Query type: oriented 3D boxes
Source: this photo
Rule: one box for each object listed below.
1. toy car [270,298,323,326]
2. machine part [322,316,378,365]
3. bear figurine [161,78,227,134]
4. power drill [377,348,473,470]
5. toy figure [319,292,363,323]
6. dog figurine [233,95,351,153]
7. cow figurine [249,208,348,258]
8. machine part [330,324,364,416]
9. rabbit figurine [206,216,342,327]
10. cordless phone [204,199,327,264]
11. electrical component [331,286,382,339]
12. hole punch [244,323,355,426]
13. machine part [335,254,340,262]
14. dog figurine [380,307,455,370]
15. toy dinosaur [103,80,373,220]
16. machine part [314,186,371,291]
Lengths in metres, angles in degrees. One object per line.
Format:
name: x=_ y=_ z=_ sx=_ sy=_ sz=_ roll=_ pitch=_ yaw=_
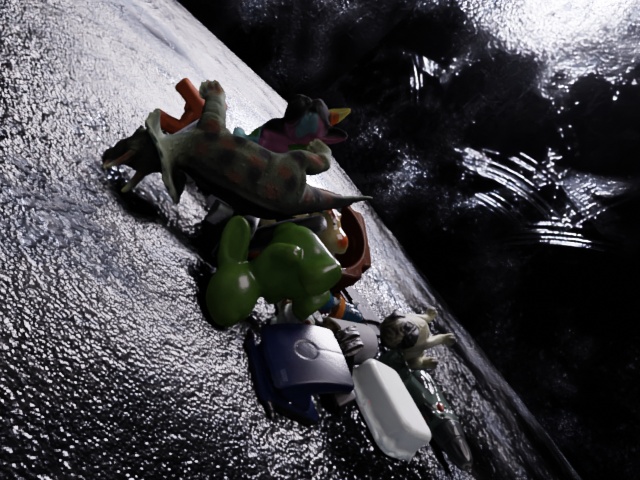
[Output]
toy car: x=-0.037 y=0.110 z=0.869 sx=0.073 sy=0.056 sz=0.202 roll=-38 pitch=11 yaw=11
machine part: x=0.038 y=0.177 z=0.924 sx=0.079 sy=0.079 sz=0.243 roll=0 pitch=-12 yaw=25
bear figurine: x=-0.261 y=-0.263 z=1.125 sx=0.132 sy=0.120 sz=0.196 roll=40 pitch=13 yaw=-21
power drill: x=0.203 y=0.320 z=1.062 sx=0.207 sy=0.086 sz=0.232 roll=39 pitch=13 yaw=-25
toy figure: x=0.014 y=0.119 z=1.019 sx=0.154 sy=0.064 sz=0.058 roll=33 pitch=-7 yaw=-24
dog figurine: x=-0.041 y=-0.151 z=0.919 sx=0.219 sy=0.108 sz=0.191 roll=-12 pitch=-47 yaw=24
cow figurine: x=-0.033 y=-0.010 z=0.926 sx=0.195 sy=0.127 sz=0.085 roll=14 pitch=9 yaw=38
machine part: x=0.033 y=0.189 z=0.788 sx=0.039 sy=0.138 sz=0.084 roll=0 pitch=35 yaw=-13
rabbit figurine: x=-0.080 y=0.043 z=0.722 sx=0.170 sy=0.159 sz=0.121 roll=-24 pitch=-15 yaw=-26
cordless phone: x=-0.081 y=-0.027 z=0.858 sx=0.184 sy=0.088 sz=0.147 roll=-11 pitch=20 yaw=4
electrical component: x=0.075 y=0.161 z=1.152 sx=0.058 sy=0.134 sz=0.114 roll=-42 pitch=-25 yaw=14
hole punch: x=-0.028 y=0.166 z=0.706 sx=0.115 sy=0.092 sz=0.142 roll=34 pitch=22 yaw=-38
machine part: x=0.006 y=0.042 z=1.236 sx=0.179 sy=0.056 sz=0.179 roll=42 pitch=7 yaw=-6
dog figurine: x=0.172 y=0.221 z=1.161 sx=0.190 sy=0.172 sz=0.121 roll=6 pitch=32 yaw=-42
toy dinosaur: x=-0.104 y=-0.094 z=0.774 sx=0.405 sy=0.192 sz=0.131 roll=22 pitch=-39 yaw=-10
machine part: x=-0.002 y=-0.003 z=1.095 sx=0.201 sy=0.201 sz=0.087 roll=13 pitch=-36 yaw=-33
